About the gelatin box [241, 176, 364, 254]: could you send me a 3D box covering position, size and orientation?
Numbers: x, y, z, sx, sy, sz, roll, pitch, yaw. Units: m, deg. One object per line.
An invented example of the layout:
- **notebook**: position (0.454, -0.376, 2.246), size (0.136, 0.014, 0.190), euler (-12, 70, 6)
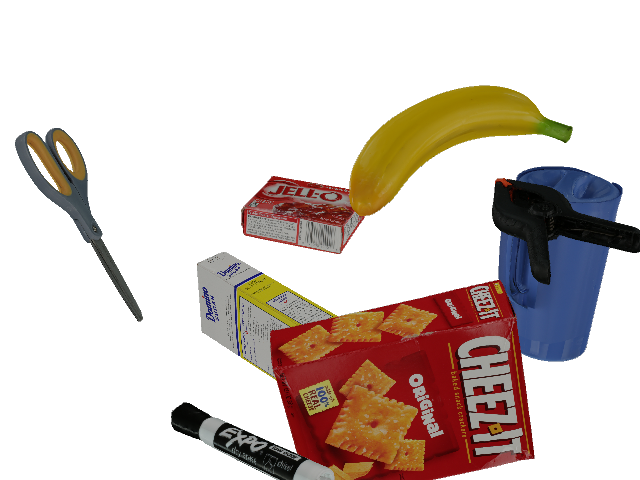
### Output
- **gelatin box**: position (-0.013, -0.024, 0.903), size (0.089, 0.030, 0.073), euler (11, 28, 15)

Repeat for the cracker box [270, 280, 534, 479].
- **cracker box**: position (0.076, 0.141, 0.962), size (0.213, 0.164, 0.072), euler (-12, 29, 2)

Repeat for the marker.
- **marker**: position (-0.044, 0.121, 0.626), size (0.121, 0.020, 0.020), euler (16, 10, 38)

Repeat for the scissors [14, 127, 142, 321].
- **scissors**: position (-0.215, -0.024, 1.002), size (0.016, 0.201, 0.096), euler (-24, 26, 19)

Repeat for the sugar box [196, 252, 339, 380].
- **sugar box**: position (-0.054, 0.087, 1.094), size (0.048, 0.093, 0.176), euler (-25, 40, -35)

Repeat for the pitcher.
- **pitcher**: position (0.302, 0.034, 1.396), size (0.149, 0.243, 0.145), euler (5, 23, 6)

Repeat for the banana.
- **banana**: position (0.084, -0.070, 0.723), size (0.197, 0.037, 0.070), euler (-22, 43, -31)

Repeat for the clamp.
- **clamp**: position (0.234, -0.018, 1.055), size (0.120, 0.039, 0.171), euler (-8, 34, -14)
